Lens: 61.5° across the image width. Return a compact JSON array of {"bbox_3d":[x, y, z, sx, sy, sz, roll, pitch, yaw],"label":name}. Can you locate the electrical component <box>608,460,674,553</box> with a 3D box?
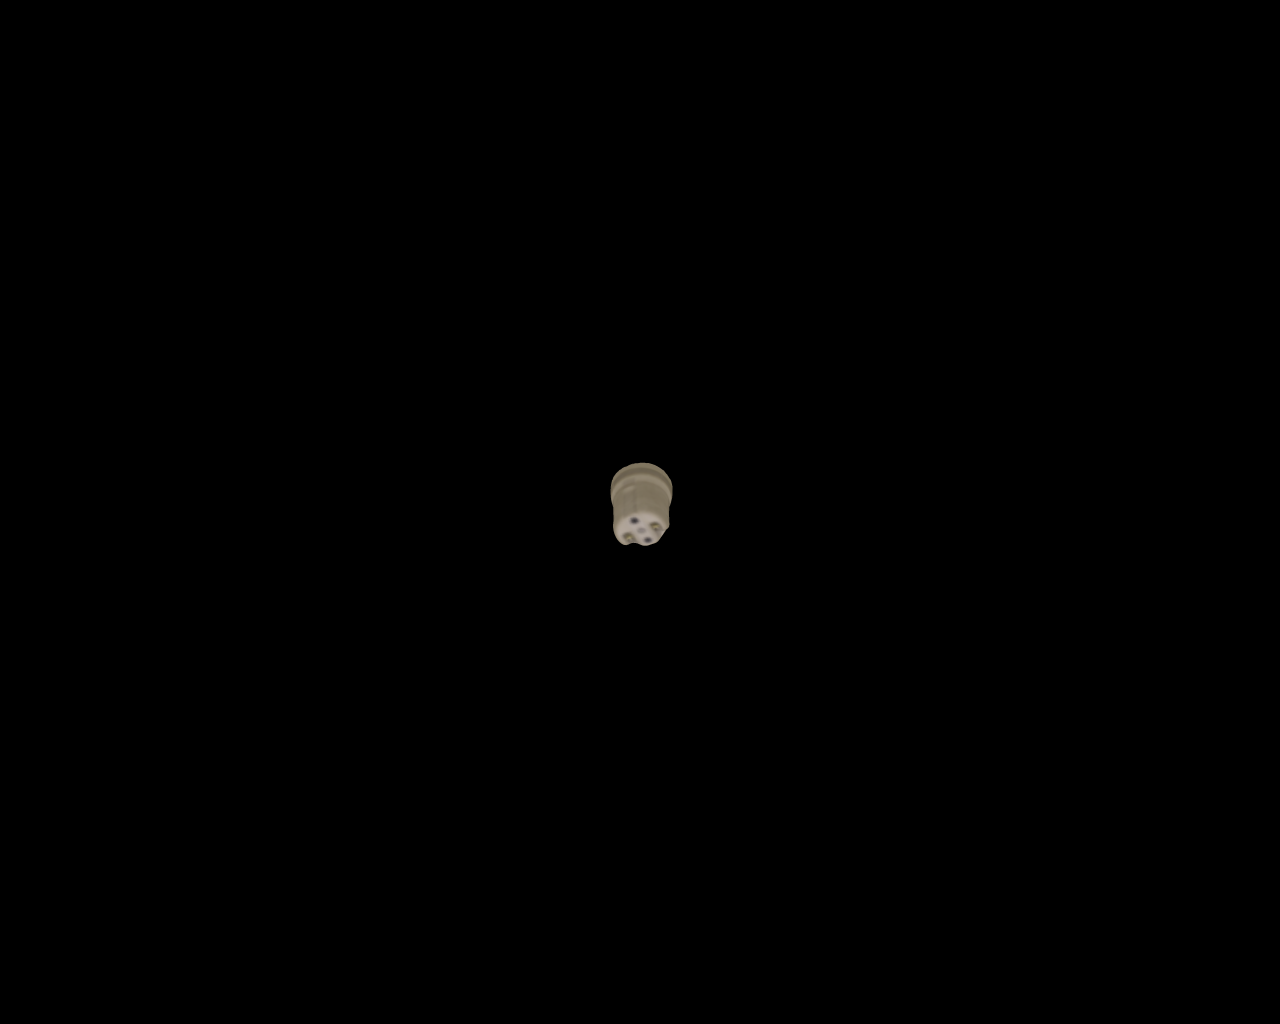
[{"bbox_3d":[0.001,-0.003,0.650,0.040,0.040,0.046,0,37,0],"label":"electrical component"}]
